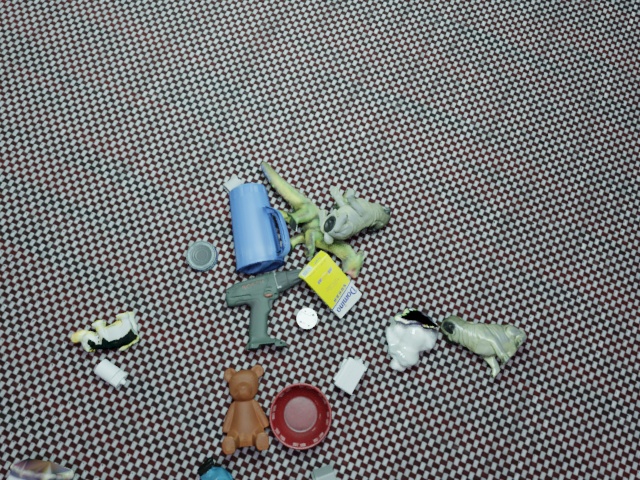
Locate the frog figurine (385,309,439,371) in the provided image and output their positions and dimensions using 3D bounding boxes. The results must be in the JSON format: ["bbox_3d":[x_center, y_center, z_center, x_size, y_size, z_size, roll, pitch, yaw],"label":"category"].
[{"bbox_3d":[0.245,0.274,1.395,0.137,0.125,0.157,6,111,-9],"label":"frog figurine"}]

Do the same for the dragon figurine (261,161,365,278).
[{"bbox_3d":[0.005,-0.075,1.487,0.244,0.120,0.414,-17,77,-24],"label":"dragon figurine"}]

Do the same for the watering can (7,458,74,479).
[{"bbox_3d":[-0.736,0.643,1.236,0.348,0.102,0.227,10,74,1],"label":"watering can"}]
